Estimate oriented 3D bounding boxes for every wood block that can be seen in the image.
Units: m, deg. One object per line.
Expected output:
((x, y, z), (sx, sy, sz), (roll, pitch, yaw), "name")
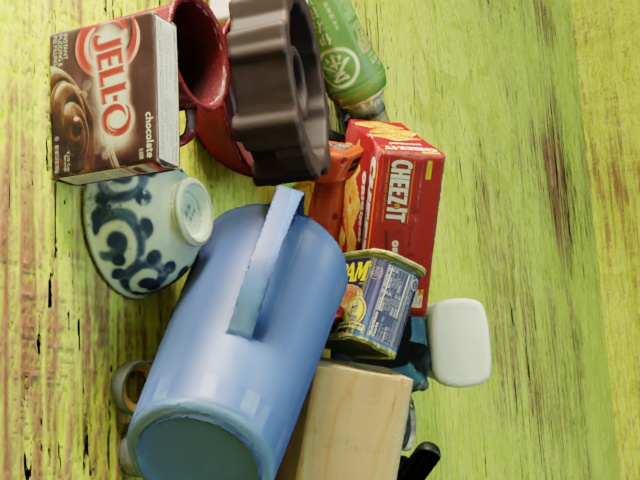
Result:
((0.011, 0.211, 0.929), (0.091, 0.090, 0.206), (-177, -83, -78), "wood block")

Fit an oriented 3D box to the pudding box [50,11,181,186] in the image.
((-0.148, -0.101, 0.770), (0.039, 0.090, 0.113), (12, 72, -65), "pudding box")

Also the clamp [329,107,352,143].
((0.042, -0.107, 1.274), (0.171, 0.039, 0.120), (58, 39, -30), "clamp")

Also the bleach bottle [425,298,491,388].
((0.144, 0.129, 1.294), (0.251, 0.068, 0.102), (120, -32, -80), "bleach bottle")

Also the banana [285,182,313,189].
((-0.022, -0.139, 1.137), (0.069, 0.037, 0.198), (15, 69, -66), "banana")

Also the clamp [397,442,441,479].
((0.082, 0.271, 1.133), (0.210, 0.036, 0.164), (-72, -175, -86), "clamp")

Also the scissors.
((-0.116, 0.112, 0.869), (0.201, 0.016, 0.096), (-56, 133, -58), "scissors")

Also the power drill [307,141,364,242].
((-0.007, 0.001, 1.030), (0.184, 0.057, 0.188), (-47, 147, -75), "power drill")

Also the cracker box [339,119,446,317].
((0.067, -0.031, 1.118), (0.214, 0.072, 0.164), (-113, -153, -74), "cracker box")

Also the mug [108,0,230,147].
((-0.126, -0.128, 0.839), (0.093, 0.082, 0.117), (-7, 89, -67), "mug")

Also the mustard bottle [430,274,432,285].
((0.078, 0.001, 1.294), (0.191, 0.058, 0.096), (58, 44, -41), "mustard bottle")

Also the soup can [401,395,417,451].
((0.040, 0.184, 1.092), (0.068, 0.102, 0.068), (-8, 90, -66), "soup can")

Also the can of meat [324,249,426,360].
((0.040, 0.059, 0.953), (0.057, 0.102, 0.084), (26, 74, -24), "can of meat")

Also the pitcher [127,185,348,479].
((-0.060, 0.079, 0.822), (0.149, 0.145, 0.242), (57, 27, -24), "pitcher")

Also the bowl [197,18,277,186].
((-0.076, -0.126, 0.985), (0.161, 0.055, 0.162), (-8, 90, -67), "bowl")
